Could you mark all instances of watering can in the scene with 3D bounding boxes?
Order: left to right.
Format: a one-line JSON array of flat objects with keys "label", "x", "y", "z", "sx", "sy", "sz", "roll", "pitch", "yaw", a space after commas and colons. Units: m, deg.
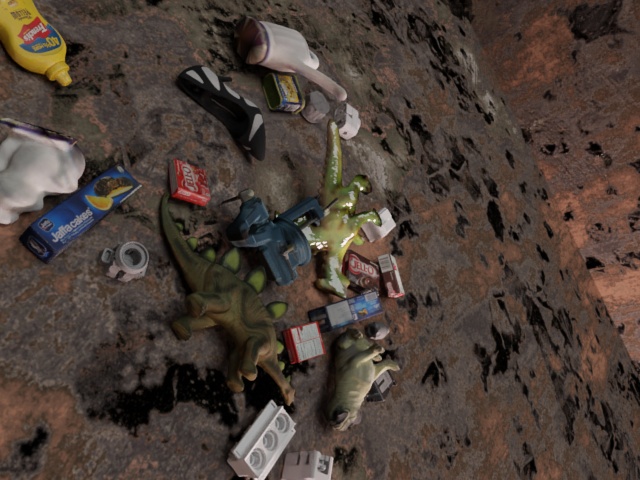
[{"label": "watering can", "x": -0.086, "y": -0.474, "z": 1.324, "sx": 0.225, "sy": 0.102, "sz": 0.354, "roll": -3, "pitch": 45, "yaw": -41}]

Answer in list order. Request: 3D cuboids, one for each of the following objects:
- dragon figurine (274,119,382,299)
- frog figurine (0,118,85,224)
[{"label": "dragon figurine", "x": 0.004, "y": -0.061, "z": 1.219, "sx": 0.245, "sy": 0.409, "sz": 0.121, "roll": -23, "pitch": 5, "yaw": -28}, {"label": "frog figurine", "x": -0.456, "y": -0.100, "z": 0.815, "sx": 0.137, "sy": 0.159, "sz": 0.123, "roll": 16, "pitch": 3, "yaw": -25}]
